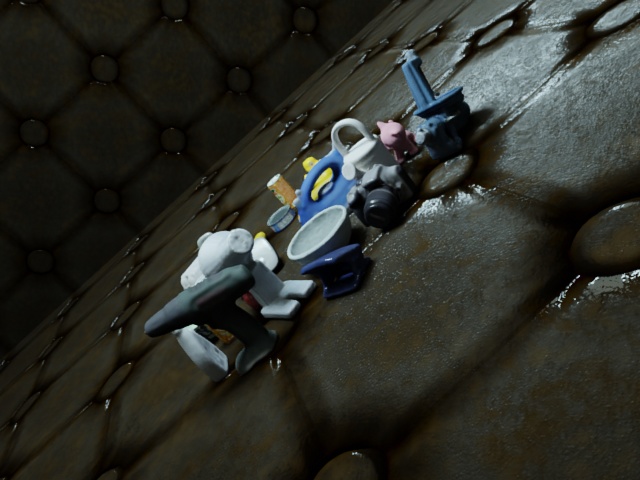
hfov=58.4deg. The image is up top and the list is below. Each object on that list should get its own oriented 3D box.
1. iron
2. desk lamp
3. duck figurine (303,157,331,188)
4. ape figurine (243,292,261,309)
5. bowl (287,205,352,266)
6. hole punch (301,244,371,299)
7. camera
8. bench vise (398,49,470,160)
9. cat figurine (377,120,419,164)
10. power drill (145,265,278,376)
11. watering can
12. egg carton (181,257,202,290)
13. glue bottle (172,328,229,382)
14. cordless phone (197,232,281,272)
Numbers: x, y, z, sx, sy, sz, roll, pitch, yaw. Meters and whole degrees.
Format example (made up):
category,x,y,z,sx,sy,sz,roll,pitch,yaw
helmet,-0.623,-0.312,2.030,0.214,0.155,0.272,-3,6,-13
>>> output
category,x,y,z,sx,sy,sz,roll,pitch,yaw
iron,0.011,-0.119,1.416,0.259,0.142,0.118,-50,23,-20
desk lamp,-0.148,0.063,1.244,0.202,0.214,0.118,-9,39,55
duck figurine,-0.016,-0.207,1.708,0.104,0.086,0.077,-20,31,45
ape figurine,-0.158,0.112,1.337,0.076,0.092,0.078,-17,32,47
bowl,0.012,0.005,1.271,0.167,0.075,0.167,-35,22,17
hole punch,0.029,0.049,1.134,0.108,0.091,0.101,-22,29,41
camera,0.117,-0.088,1.228,0.143,0.101,0.137,-27,26,34
bench vise,0.246,-0.302,1.246,0.121,0.220,0.207,-30,25,29
cat figurine,0.186,-0.255,1.404,0.067,0.118,0.128,-32,24,24
power drill,-0.197,0.167,1.139,0.229,0.209,0.075,-42,21,1
watering can,0.103,-0.195,1.329,0.101,0.194,0.173,-34,23,20
egg carton,-0.353,0.095,1.741,0.107,0.069,0.150,-14,35,51
glue bottle,-0.262,0.221,1.198,0.037,0.173,0.078,-40,22,6
cordless phone,-0.203,0.034,1.437,0.147,0.185,0.094,-41,21,3
